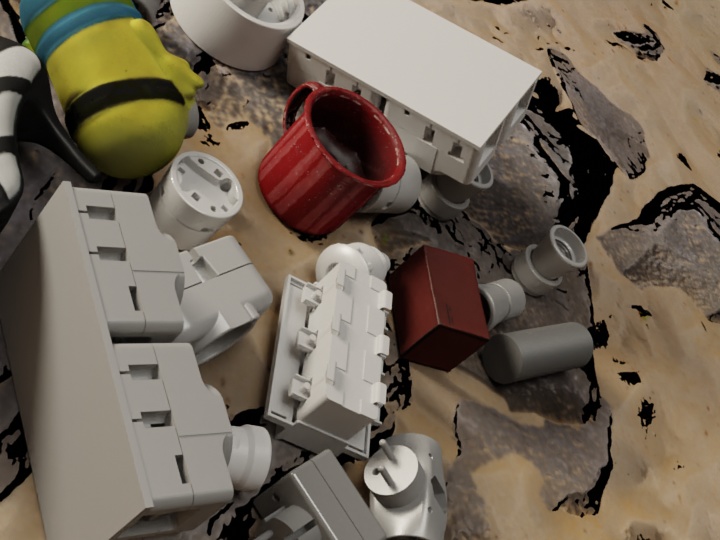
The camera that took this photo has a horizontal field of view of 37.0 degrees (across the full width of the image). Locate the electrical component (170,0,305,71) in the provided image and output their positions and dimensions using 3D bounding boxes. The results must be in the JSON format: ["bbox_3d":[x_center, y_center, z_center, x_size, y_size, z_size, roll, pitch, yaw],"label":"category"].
[{"bbox_3d":[-0.097,-0.228,0.900,0.108,0.060,0.108,24,45,-26],"label":"electrical component"}]

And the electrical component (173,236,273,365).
[{"bbox_3d":[-0.106,0.024,0.690,0.095,0.054,0.059,-24,76,-49],"label":"electrical component"}]

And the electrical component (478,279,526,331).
[{"bbox_3d":[0.109,0.028,0.892,0.065,0.044,0.044,-13,68,-52],"label":"electrical component"}]

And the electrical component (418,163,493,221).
[{"bbox_3d":[0.083,-0.075,0.941,0.045,0.055,0.045,24,45,-26],"label":"electrical component"}]

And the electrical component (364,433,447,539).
[{"bbox_3d":[0.027,0.141,0.705,0.079,0.043,0.077,62,23,-43],"label":"electrical component"}]

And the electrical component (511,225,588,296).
[{"bbox_3d":[0.169,-0.008,0.964,0.045,0.055,0.045,24,45,-26],"label":"electrical component"}]

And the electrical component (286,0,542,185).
[{"bbox_3d":[0.042,-0.161,0.913,0.186,0.060,0.105,32,58,13],"label":"electrical component"}]

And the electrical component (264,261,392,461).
[{"bbox_3d":[-0.017,0.059,0.736,0.079,0.063,0.121,27,43,-22],"label":"electrical component"}]

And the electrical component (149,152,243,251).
[{"bbox_3d":[-0.116,-0.046,0.743,0.055,0.047,0.055,24,45,-26],"label":"electrical component"}]

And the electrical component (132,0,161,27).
[{"bbox_3d":[-0.179,-0.207,0.816,0.055,0.055,0.047,24,49,-26],"label":"electrical component"}]

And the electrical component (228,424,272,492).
[{"bbox_3d":[-0.082,0.112,0.651,0.046,0.040,0.040,14,50,-27],"label":"electrical component"}]

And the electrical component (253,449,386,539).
[{"bbox_3d":[-0.036,0.158,0.647,0.077,0.047,0.065,-23,75,-49],"label":"electrical component"}]

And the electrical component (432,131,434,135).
[{"bbox_3d":[0.067,-0.119,0.973,0.043,0.043,0.062,49,41,1],"label":"electrical component"}]

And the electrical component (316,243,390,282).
[{"bbox_3d":[0.000,0.000,0.815,0.048,0.048,0.062,56,33,10],"label":"electrical component"}]

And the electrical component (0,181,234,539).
[{"bbox_3d":[-0.137,0.060,0.591,0.060,0.105,0.186,3,57,-41],"label":"electrical component"}]

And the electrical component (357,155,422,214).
[{"bbox_3d":[0.017,-0.073,0.882,0.047,0.055,0.055,4,56,-45],"label":"electrical component"}]
